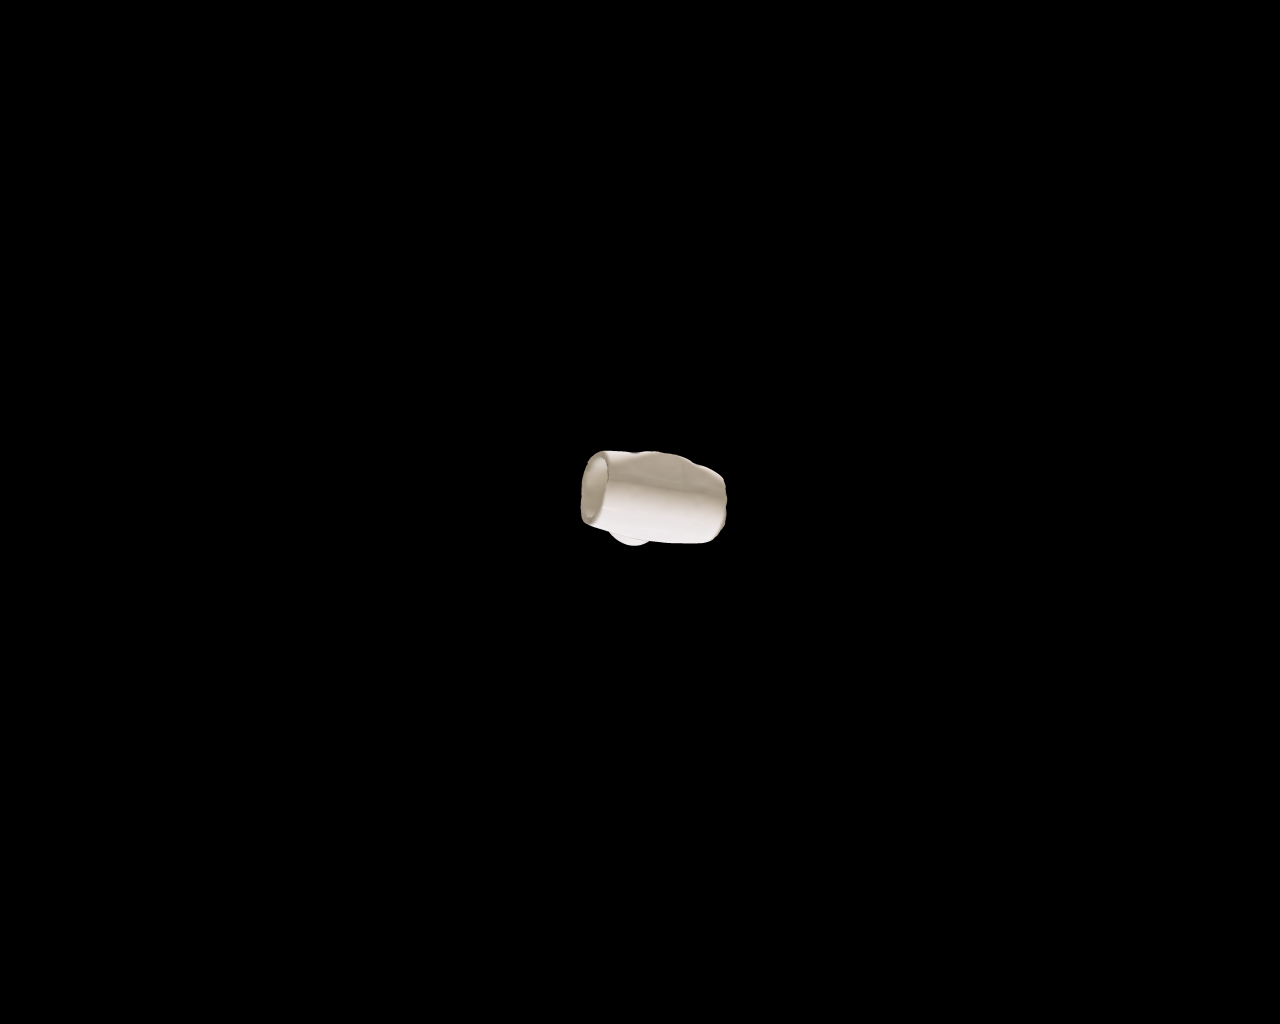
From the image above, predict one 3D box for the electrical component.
[{"bbox_3d":[0.001,-0.003,0.650,0.077,0.044,0.079,9,-23,-22],"label":"electrical component"}]
